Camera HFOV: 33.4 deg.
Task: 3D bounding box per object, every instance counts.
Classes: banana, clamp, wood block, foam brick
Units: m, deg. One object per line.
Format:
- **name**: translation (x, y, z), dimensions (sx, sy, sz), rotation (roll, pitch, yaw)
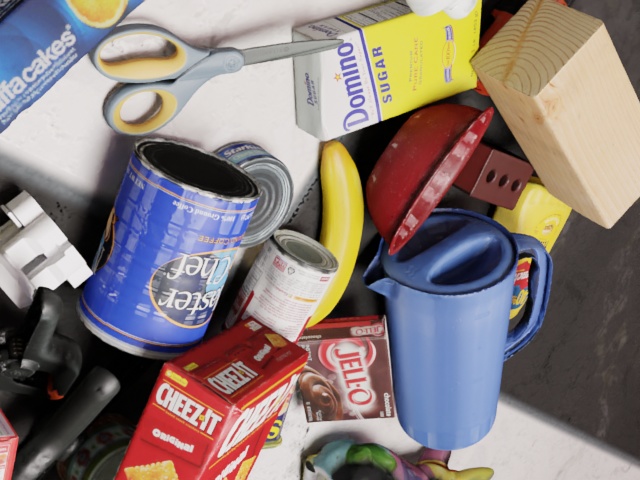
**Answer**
- **banana**: translation (0.006, 0.005, 0.979), dimensions (0.069, 0.037, 0.198), rotation (3, 113, -42)
- **clamp**: translation (-0.216, 0.078, 0.785), dimensions (0.171, 0.120, 0.039), rotation (49, 35, -63)
- **clamp**: translation (-0.203, 0.151, 0.835), dimensions (0.210, 0.036, 0.164), rotation (-46, 179, 5)
- **wood block**: translation (0.234, -0.115, 0.990), dimensions (0.091, 0.090, 0.206), rotation (-46, 134, -3)
- **foam brick**: translation (0.166, -0.068, 1.063), dimensions (0.078, 0.051, 0.053), rotation (13, 106, -45)

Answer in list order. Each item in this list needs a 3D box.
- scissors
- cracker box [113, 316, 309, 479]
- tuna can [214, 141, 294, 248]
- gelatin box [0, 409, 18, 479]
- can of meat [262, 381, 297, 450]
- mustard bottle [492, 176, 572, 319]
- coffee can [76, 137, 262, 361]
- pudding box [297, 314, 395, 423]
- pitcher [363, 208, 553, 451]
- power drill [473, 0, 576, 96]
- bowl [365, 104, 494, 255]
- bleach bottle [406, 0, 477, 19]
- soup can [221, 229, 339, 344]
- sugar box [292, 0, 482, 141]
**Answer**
- **scissors**: translation (-0.080, -0.120, 0.817), dimensions (0.201, 0.016, 0.096), rotation (1, 122, -30)
- **cracker box**: translation (-0.101, 0.183, 0.857), dimensions (0.214, 0.072, 0.164), rotation (-64, 167, 16)
- **tuna can**: translation (-0.064, -0.037, 0.893), dimensions (0.086, 0.034, 0.086), rotation (-22, 128, -31)
- **gelatin box**: translation (-0.260, 0.156, 0.800), dimensions (0.030, 0.089, 0.073), rotation (0, 115, -39)
- **can of meat**: translation (-0.073, 0.145, 0.984), dimensions (0.101, 0.058, 0.084), rotation (1, 112, -42)
- **mustard bottle**: translation (0.202, 0.026, 1.149), dimensions (0.096, 0.058, 0.192), rotation (8, 110, -50)
- **coffee can**: translation (-0.116, 0.006, 0.817), dimensions (0.102, 0.103, 0.140), rotation (5, 115, -43)
- **pudding box**: translation (0.025, 0.126, 1.037), dimensions (0.090, 0.039, 0.113), rotation (-4, 129, 7)
- **pitcher**: translation (0.139, 0.096, 1.084), dimensions (0.144, 0.149, 0.243), rotation (-48, 145, -40)
- **power drill**: translation (0.236, -0.186, 1.050), dimensions (0.184, 0.057, 0.187), rotation (-50, 134, 0)
- **bowl**: translation (0.089, -0.066, 0.965), dimensions (0.162, 0.055, 0.162), rotation (-52, 171, -13)
- **bleach bottle**: translation (0.039, -0.240, 0.811), dimensions (0.250, 0.068, 0.102), rotation (33, 74, -42)
- **soup can**: translation (-0.035, 0.050, 0.938), dimensions (0.068, 0.069, 0.102), rotation (10, 116, -44)
- **sugar box**: translation (0.060, -0.155, 0.921), dimensions (0.175, 0.048, 0.093), rotation (-25, 129, -30)
